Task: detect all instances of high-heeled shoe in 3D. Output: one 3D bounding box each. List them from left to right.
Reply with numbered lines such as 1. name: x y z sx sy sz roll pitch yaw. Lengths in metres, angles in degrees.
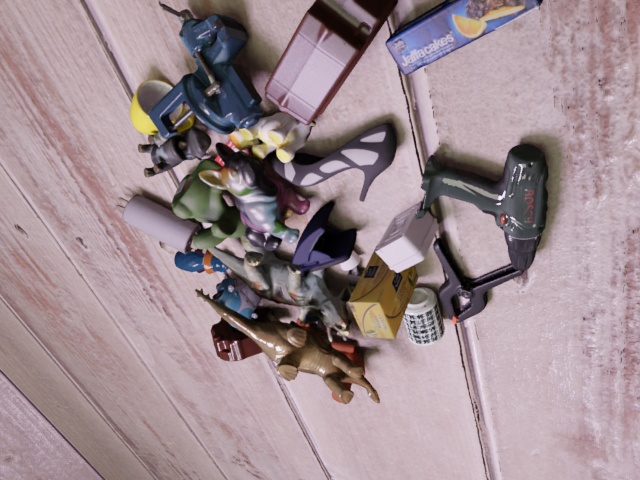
1. high-heeled shoe: 0.013 -0.162 0.944 0.249 0.086 0.145 23 113 24

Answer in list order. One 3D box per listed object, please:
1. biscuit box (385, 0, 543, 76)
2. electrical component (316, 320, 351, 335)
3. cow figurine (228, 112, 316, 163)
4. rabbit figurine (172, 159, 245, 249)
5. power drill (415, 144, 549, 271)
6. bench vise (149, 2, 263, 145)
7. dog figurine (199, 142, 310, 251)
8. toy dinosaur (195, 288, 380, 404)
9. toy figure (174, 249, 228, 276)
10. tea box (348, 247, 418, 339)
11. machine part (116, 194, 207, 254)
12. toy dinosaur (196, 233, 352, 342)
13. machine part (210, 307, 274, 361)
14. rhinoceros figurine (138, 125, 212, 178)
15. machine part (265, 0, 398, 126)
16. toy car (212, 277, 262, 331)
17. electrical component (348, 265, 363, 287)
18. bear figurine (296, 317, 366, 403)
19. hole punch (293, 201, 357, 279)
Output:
1. biscuit box: 0.188 -0.295 0.720 0.203 0.063 0.059 -19 117 39
2. electrical component: 0.020 0.192 1.271 0.102 0.045 0.078 28 135 4
3. cow figurine: -0.089 -0.196 0.957 0.168 0.098 0.068 16 144 42
4. rabbit figurine: -0.209 -0.060 1.113 0.170 0.159 0.121 35 129 -26
5. power drill: 0.265 -0.053 0.886 0.208 0.086 0.231 17 134 21
6. bench vise: -0.212 -0.255 0.903 0.241 0.129 0.223 -33 99 26
7. dog figurine: -0.136 -0.084 1.028 0.219 0.108 0.192 38 150 -24
8. toy dinosaur: -0.062 0.231 1.164 0.471 0.105 0.199 34 175 -12
9. toy figure: -0.279 0.050 1.302 0.155 0.058 0.064 3 136 21
10. tea box: 0.126 0.096 1.033 0.068 0.170 0.098 -2 129 32
11. machine part: -0.369 -0.038 1.257 0.243 0.079 0.079 26 137 6
12. toy dinosaur: -0.086 0.091 1.190 0.405 0.131 0.191 18 131 25
13. machine part: -0.183 0.225 1.321 0.180 0.179 0.056 1 113 29
14. rhinoceros figurine: -0.285 -0.174 1.065 0.190 0.112 0.073 -8 95 50
15. machine part: 0.020 -0.270 0.735 0.087 0.201 0.201 36 136 -7
16. toy car: -0.188 0.136 1.289 0.103 0.162 0.109 -34 109 5
17. electrical component: 0.093 0.083 1.144 0.063 0.021 0.093 10 141 18
18. bear figurine: 0.008 0.282 1.307 0.196 0.132 0.120 30 113 -5
19. hole punch: -0.002 -0.003 1.049 0.116 0.142 0.092 -23 118 25
